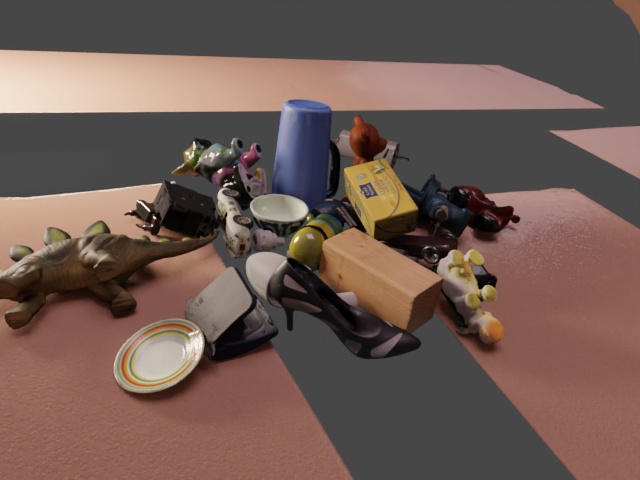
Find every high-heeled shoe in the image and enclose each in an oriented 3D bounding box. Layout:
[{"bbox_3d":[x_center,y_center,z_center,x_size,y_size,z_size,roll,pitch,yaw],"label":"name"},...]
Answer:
[{"bbox_3d":[0.044,0.102,0.845,0.249,0.145,0.086,7,32,2],"label":"high-heeled shoe"}]

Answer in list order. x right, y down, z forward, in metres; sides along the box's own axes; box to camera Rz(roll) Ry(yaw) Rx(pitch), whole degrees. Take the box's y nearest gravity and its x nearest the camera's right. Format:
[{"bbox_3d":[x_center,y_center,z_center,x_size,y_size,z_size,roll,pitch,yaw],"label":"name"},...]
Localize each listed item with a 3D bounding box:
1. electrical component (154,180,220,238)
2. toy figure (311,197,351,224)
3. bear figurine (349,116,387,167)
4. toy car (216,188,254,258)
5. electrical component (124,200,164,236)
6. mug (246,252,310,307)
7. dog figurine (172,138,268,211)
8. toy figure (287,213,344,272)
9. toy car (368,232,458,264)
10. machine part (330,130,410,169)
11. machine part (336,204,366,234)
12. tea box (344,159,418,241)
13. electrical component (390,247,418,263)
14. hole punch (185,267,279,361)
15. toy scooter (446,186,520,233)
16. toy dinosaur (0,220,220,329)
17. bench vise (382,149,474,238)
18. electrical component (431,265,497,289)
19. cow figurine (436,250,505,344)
[{"bbox_3d":[-0.274,-0.065,1.096,0.115,0.058,0.134,21,22,-35],"label":"electrical component"},{"bbox_3d":[0.052,-0.068,1.208,0.154,0.064,0.058,-16,20,-33],"label":"toy figure"},{"bbox_3d":[0.127,-0.195,1.307,0.132,0.195,0.120,0,29,-15],"label":"bear figurine"},{"bbox_3d":[-0.178,-0.038,1.093,0.056,0.073,0.202,-4,33,-21],"label":"toy car"},{"bbox_3d":[-0.350,-0.048,1.107,0.102,0.045,0.078,35,12,33],"label":"electrical component"},{"bbox_3d":[-0.077,0.057,0.957,0.109,0.080,0.107,-21,32,-32],"label":"mug"},{"bbox_3d":[-0.238,-0.152,1.250,0.219,0.191,0.108,-9,1,32],"label":"dog figurine"},{"bbox_3d":[-0.006,-0.005,1.063,0.082,0.089,0.180,13,30,20],"label":"toy figure"},{"bbox_3d":[0.179,0.014,1.088,0.202,0.053,0.089,4,26,36],"label":"toy car"},{"bbox_3d":[0.136,-0.258,1.527,0.243,0.079,0.079,18,32,15],"label":"machine part"},{"bbox_3d":[0.102,-0.043,1.162,0.139,0.039,0.084,5,31,-40],"label":"machine part"},{"bbox_3d":[0.122,-0.084,1.107,0.098,0.068,0.170,-17,50,-12],"label":"tea box"},{"bbox_3d":[0.142,0.048,1.039,0.094,0.063,0.021,14,-3,30],"label":"electrical component"},{"bbox_3d":[-0.139,0.123,0.839,0.116,0.092,0.142,-39,45,0],"label":"hole punch"},{"bbox_3d":[0.396,-0.072,1.282,0.135,0.075,0.184,0,32,-23],"label":"toy scooter"},{"bbox_3d":[-0.376,0.037,0.903,0.471,0.105,0.199,-5,30,-29],"label":"toy dinosaur"},{"bbox_3d":[0.220,-0.093,1.213,0.241,0.128,0.224,30,26,3],"label":"bench vise"},{"bbox_3d":[0.271,0.074,1.035,0.119,0.047,0.075,-3,32,-17],"label":"electrical component"},{"bbox_3d":[0.254,0.106,0.935,0.068,0.098,0.167,-7,70,-25],"label":"cow figurine"}]
